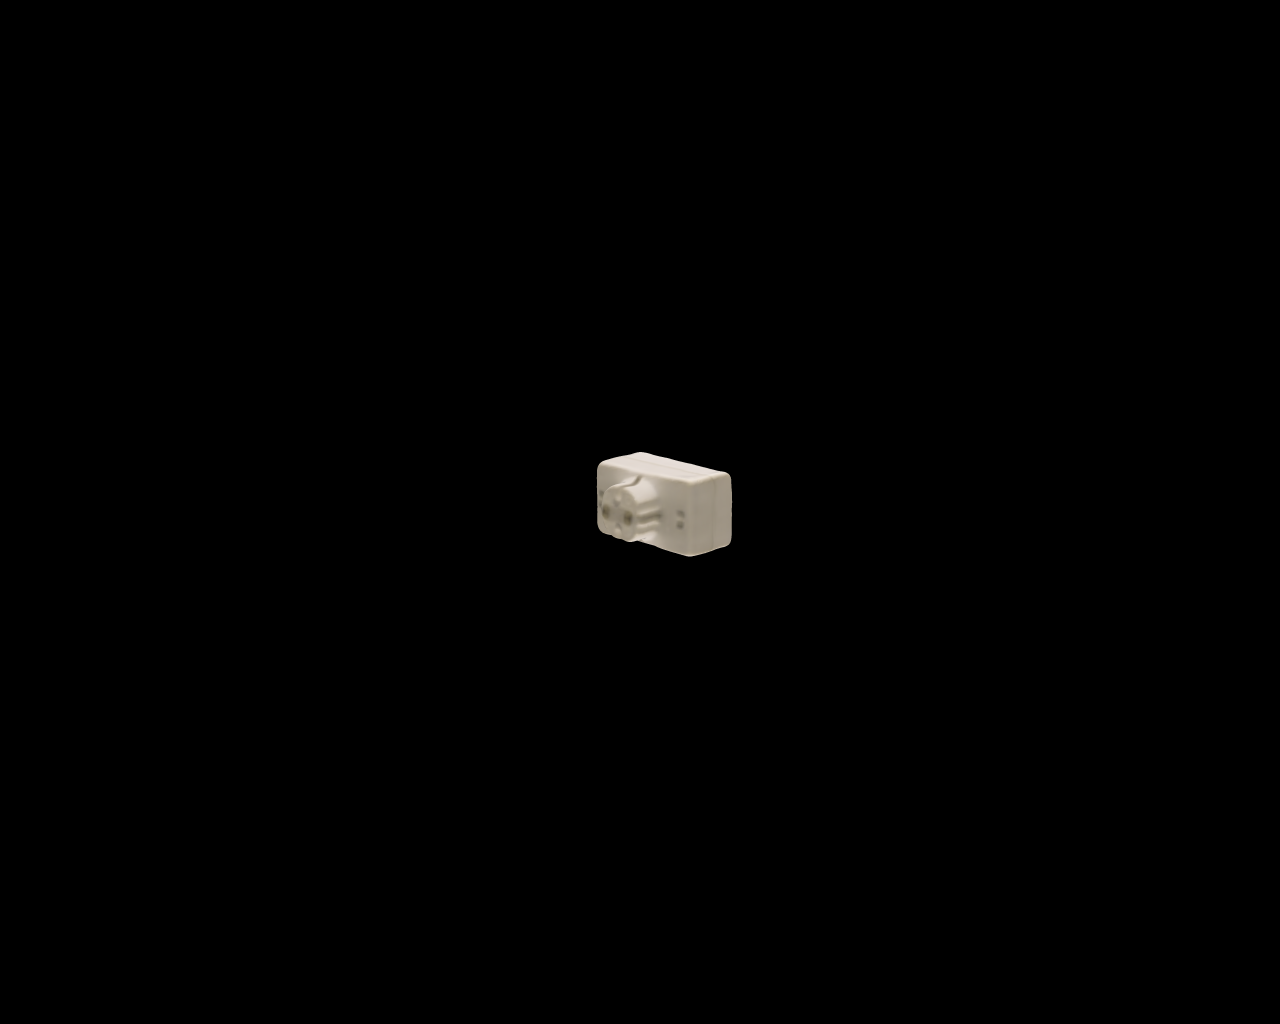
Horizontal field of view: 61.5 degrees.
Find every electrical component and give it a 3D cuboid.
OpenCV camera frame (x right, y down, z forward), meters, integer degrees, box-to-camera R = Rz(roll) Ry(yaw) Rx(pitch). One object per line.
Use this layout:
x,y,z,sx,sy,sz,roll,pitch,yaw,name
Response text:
0.001,-0.003,0.650,0.076,0.047,0.083,-14,20,-42,electrical component
